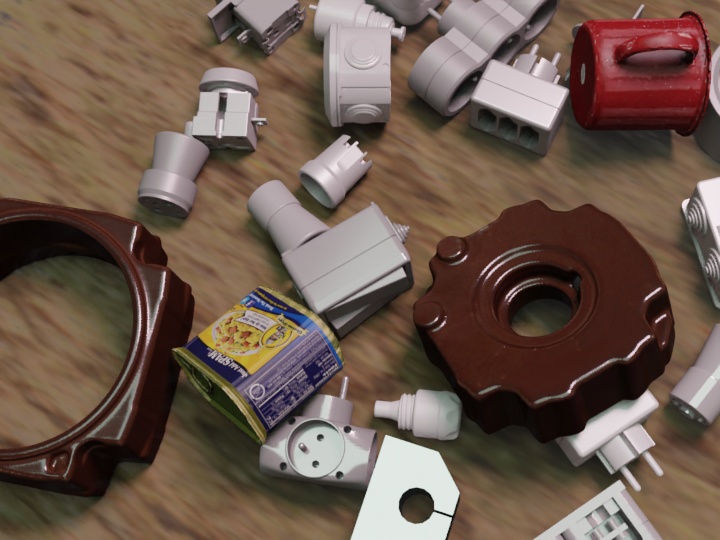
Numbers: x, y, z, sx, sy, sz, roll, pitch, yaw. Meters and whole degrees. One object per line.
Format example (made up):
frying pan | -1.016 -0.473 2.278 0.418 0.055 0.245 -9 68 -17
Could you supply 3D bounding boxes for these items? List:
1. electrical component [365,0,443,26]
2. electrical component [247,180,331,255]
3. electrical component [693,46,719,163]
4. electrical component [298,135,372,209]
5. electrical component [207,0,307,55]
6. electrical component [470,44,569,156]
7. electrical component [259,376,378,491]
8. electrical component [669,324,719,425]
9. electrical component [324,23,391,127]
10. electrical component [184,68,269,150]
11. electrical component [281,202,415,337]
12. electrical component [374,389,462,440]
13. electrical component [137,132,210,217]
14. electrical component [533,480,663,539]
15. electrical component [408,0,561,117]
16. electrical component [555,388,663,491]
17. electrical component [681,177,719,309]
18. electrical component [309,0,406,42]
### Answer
electrical component | 0.025 -0.248 0.879 0.095 0.059 0.054 42 80 17
electrical component | -0.056 -0.037 0.826 0.044 0.044 0.065 -38 67 -7
electrical component | 0.307 -0.132 0.808 0.108 0.060 0.108 -2 71 5
electrical component | -0.018 -0.077 0.836 0.040 0.040 0.046 41 74 17
electrical component | -0.082 -0.217 0.890 0.081 0.042 0.064 -44 76 -8
electrical component | 0.131 -0.141 0.837 0.066 0.047 0.076 24 75 13
electrical component | -0.026 0.113 0.769 0.077 0.044 0.079 7 72 9
electrical component | 0.249 0.076 0.755 0.044 0.044 0.065 38 84 16
electrical component | -0.002 -0.152 0.839 0.051 0.080 0.080 0 71 1
electrical component | -0.106 -0.128 0.860 0.066 0.048 0.055 2 79 7
electrical component | 0.000 0.000 0.795 0.096 0.061 0.061 -30 71 -5
electrical component | 0.041 0.102 0.771 0.061 0.035 0.035 4 72 10
electrical component | -0.147 -0.075 0.846 0.045 0.045 0.055 11 73 10
electrical component | 0.122 0.209 0.696 0.150 0.089 0.061 -33 71 -6
electrical component | 0.087 -0.193 0.857 0.074 0.052 0.138 43 80 17
electrical component | 0.178 0.115 0.745 0.066 0.047 0.076 -33 71 -6
electrical component | 0.293 -0.028 0.780 0.100 0.048 0.099 -13 70 2
electrical component | -0.002 -0.200 0.875 0.078 0.040 0.040 15 74 10
